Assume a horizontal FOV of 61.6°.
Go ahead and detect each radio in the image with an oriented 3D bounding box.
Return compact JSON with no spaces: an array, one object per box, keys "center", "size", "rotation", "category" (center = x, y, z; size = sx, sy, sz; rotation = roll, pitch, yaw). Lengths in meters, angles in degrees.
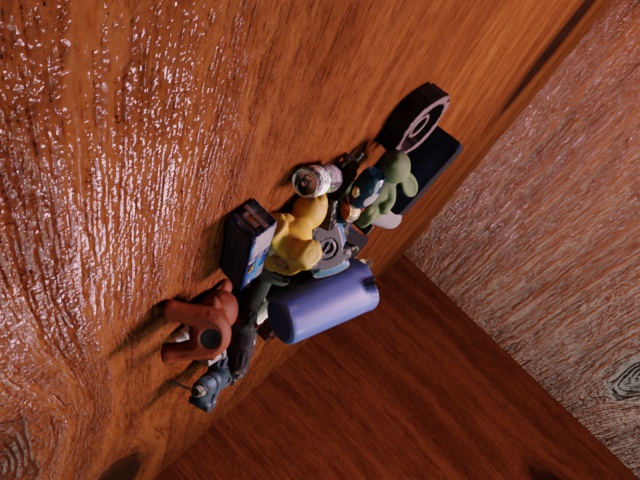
[{"center":[0.227,-0.182,1.321],"size":[0.229,0.131,0.073],"rotation":[-49,168,14],"category":"radio"}]

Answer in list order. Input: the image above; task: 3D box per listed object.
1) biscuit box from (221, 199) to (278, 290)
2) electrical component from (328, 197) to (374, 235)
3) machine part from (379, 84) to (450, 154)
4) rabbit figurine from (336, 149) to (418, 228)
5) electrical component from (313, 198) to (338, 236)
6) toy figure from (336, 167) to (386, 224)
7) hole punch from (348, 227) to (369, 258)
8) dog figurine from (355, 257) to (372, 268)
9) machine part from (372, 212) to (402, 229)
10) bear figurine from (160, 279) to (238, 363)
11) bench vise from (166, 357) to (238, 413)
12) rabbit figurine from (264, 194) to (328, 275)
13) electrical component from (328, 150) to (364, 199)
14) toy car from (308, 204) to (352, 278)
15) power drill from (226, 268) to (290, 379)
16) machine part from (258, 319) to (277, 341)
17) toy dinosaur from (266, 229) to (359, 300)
[{"center":[-0.129,0.013,0.936],"size":[0.059,0.063,0.202],"rotation":[-39,167,-30],"category":"biscuit box"},{"center":[0.063,-0.054,1.229],"size":[0.075,0.119,0.048],"rotation":[-50,168,35],"category":"electrical component"},{"center":[0.205,-0.259,1.173],"size":[0.179,0.056,0.179],"rotation":[-42,167,-12],"category":"machine part"},{"center":[0.143,-0.120,1.157],"size":[0.159,0.121,0.170],"rotation":[-4,145,-42],"category":"rabbit figurine"},{"center":[0.005,-0.047,1.094],"size":[0.021,0.063,0.094],"rotation":[-23,133,-53],"category":"electrical component"},{"center":[0.072,-0.081,1.084],"size":[0.064,0.058,0.154],"rotation":[11,134,-30],"category":"toy figure"},{"center":[0.055,-0.007,1.488],"size":[0.115,0.092,0.142],"rotation":[14,129,-42],"category":"hole punch"},{"center":[0.043,0.061,1.667],"size":[0.190,0.121,0.172],"rotation":[2,141,-48],"category":"dog figurine"},{"center":[0.145,-0.078,1.401],"size":[0.079,0.079,0.243],"rotation":[-49,150,19],"category":"machine part"},{"center":[-0.220,0.144,1.012],"size":[0.196,0.132,0.120],"rotation":[-121,-143,-73],"category":"bear figurine"},{"center":[-0.263,0.321,1.420],"size":[0.223,0.129,0.240],"rotation":[9,105,-64],"category":"bench vise"},{"center":[-0.039,-0.017,1.035],"size":[0.173,0.122,0.162],"rotation":[-61,178,-24],"category":"rabbit figurine"},{"center":[0.046,-0.134,1.091],"size":[0.102,0.045,0.078],"rotation":[-50,-164,33],"category":"electrical component"},{"center":[-0.002,-0.004,1.196],"size":[0.109,0.161,0.103],"rotation":[-20,-160,-16],"category":"toy car"},{"center":[-0.135,0.144,1.115],"size":[0.232,0.086,0.207],"rotation":[-103,-149,-60],"category":"power drill"},{"center":[-0.104,0.209,1.633],"size":[0.201,0.087,0.201],"rotation":[-45,169,9],"category":"machine part"},{"center":[-0.051,0.083,1.335],"size":[0.405,0.131,0.192],"rotation":[-39,155,-8],"category":"toy dinosaur"}]
